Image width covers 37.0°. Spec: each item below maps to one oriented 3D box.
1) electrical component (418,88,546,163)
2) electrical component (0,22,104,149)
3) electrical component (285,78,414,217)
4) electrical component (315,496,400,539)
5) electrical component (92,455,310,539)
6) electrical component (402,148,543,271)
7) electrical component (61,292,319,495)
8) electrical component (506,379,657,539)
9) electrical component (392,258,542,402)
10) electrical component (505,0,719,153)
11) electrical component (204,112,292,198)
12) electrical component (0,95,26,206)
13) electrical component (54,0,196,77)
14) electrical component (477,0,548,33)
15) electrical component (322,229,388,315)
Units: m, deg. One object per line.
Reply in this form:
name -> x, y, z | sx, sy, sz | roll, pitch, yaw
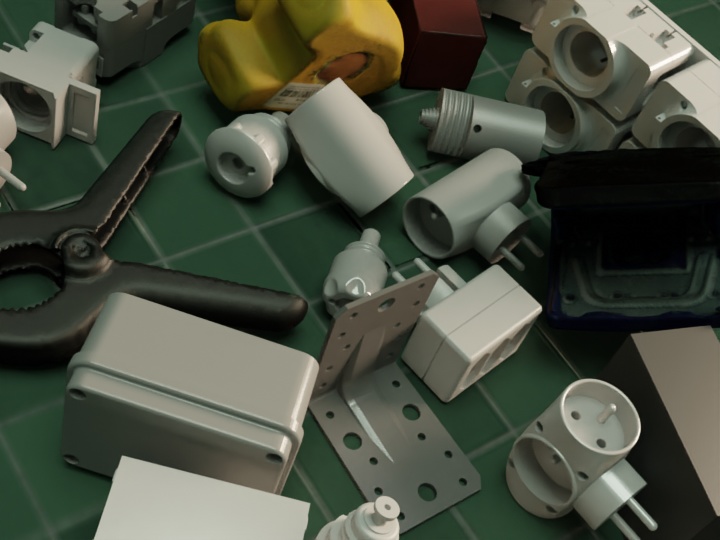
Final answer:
electrical component -> 0.080, -0.095, 0.728 | 0.081, 0.043, 0.043 | 11, 51, -9
electrical component -> -0.194, -0.116, 0.661 | 0.081, 0.042, 0.063 | 23, 49, 0
electrical component -> -0.003, -0.081, 0.685 | 0.077, 0.044, 0.079 | 52, 20, -6
electrical component -> -0.002, 0.134, 0.507 | 0.040, 0.078, 0.040 | 17, 38, -14
electrical component -> -0.083, 0.169, 0.460 | 0.089, 0.061, 0.150 | 15, 50, -5
electrical component -> 0.081, -0.031, 0.678 | 0.077, 0.043, 0.079 | -33, 68, -34
electrical component -> -0.085, 0.069, 0.527 | 0.113, 0.078, 0.057 | 19, 47, -3
electrical component -> 0.122, 0.108, 0.560 | 0.044, 0.077, 0.079 | -28, 66, -33
electrical component -> 0.051, 0.023, 0.624 | 0.066, 0.047, 0.076 | -31, 67, -34
electrical component -> 0.191, -0.100, 0.725 | 0.060, 0.105, 0.186 | -28, 65, -32
electrical component -> -0.063, -0.078, 0.671 | 0.048, 0.048, 0.062 | 31, 44, 8
electrical component -> -0.226, -0.063, 0.609 | 0.079, 0.043, 0.077 | 36, 52, 12
electrical component -> -0.153, -0.172, 0.708 | 0.050, 0.055, 0.089 | 35, 51, 11
electrical component -> 0.107, -0.234, 0.831 | 0.121, 0.063, 0.078 | 18, 50, -3
electrical component -> 0.000, 0.000, 0.635 | 0.035, 0.035, 0.061 | 20, 48, -1
